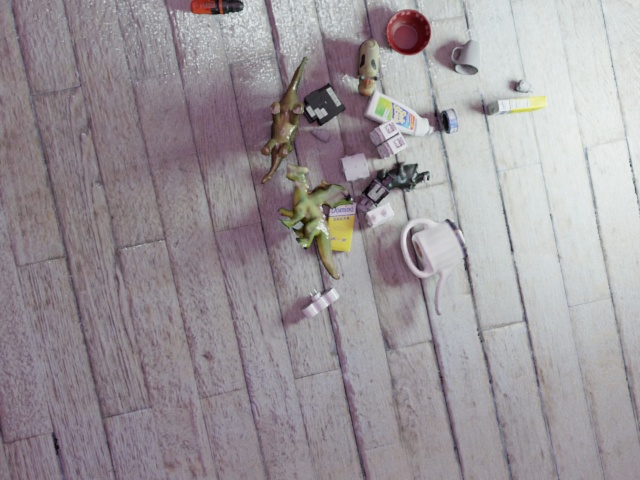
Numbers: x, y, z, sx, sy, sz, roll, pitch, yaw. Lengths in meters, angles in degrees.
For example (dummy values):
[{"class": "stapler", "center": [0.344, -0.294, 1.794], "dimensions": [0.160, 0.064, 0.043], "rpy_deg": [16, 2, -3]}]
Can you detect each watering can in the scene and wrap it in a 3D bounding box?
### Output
[{"class": "watering can", "center": [0.422, 0.071, 1.811], "dimensions": [0.225, 0.347, 0.104], "rpy_deg": [-25, 1, -3]}]

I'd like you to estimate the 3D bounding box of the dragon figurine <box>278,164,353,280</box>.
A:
[{"class": "dragon figurine", "center": [0.005, -0.089, 1.761], "dimensions": [0.243, 0.411, 0.122], "rpy_deg": [-42, -3, 1]}]
